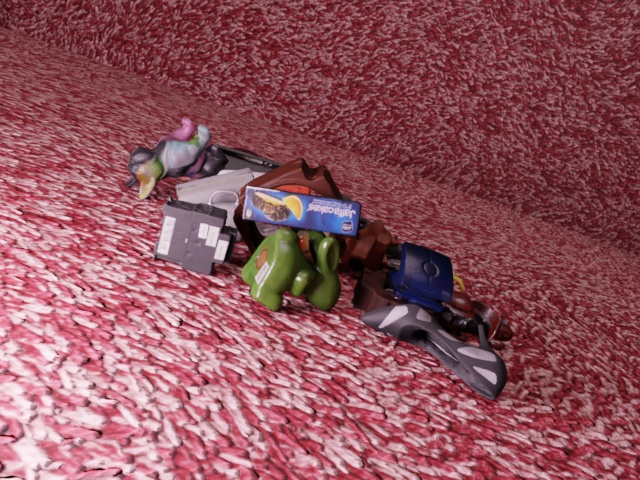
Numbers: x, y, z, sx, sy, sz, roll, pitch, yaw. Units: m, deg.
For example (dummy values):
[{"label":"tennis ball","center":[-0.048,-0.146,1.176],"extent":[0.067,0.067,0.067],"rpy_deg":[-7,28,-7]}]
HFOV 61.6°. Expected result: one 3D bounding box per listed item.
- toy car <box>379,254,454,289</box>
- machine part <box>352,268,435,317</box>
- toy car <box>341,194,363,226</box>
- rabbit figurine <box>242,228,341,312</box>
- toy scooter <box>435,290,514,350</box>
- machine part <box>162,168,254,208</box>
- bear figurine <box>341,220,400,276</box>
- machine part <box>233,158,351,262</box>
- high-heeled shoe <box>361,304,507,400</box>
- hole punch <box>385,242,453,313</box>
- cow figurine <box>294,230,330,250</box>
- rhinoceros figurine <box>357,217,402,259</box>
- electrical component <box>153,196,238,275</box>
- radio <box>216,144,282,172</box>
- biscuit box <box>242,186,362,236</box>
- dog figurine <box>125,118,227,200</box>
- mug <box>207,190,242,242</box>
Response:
[{"label":"toy car","center":[0.225,0.081,1.285],"extent":[0.202,0.053,0.089],"rpy_deg":[20,20,-2]},{"label":"machine part","center":[0.150,0.119,1.076],"extent":[0.179,0.056,0.179],"rpy_deg":[19,18,-7]},{"label":"toy car","center":[0.051,-0.075,1.484],"extent":[0.109,0.102,0.161],"rpy_deg":[31,18,35]},{"label":"rabbit figurine","center":[-0.030,0.055,0.955],"extent":[0.170,0.159,0.121],"rpy_deg":[28,1,-29]},{"label":"toy scooter","center":[0.309,0.167,1.081],"extent":[0.184,0.075,0.135],"rpy_deg":[25,18,2]},{"label":"machine part","center":[-0.226,-0.104,1.184],"extent":[0.243,0.079,0.079],"rpy_deg":[-16,27,-11]},{"label":"bear figurine","center":[0.122,-0.001,1.248],"extent":[0.120,0.131,0.196],"rpy_deg":[21,35,16]},{"label":"machine part","center":[-0.049,-0.038,1.034],"extent":[0.201,0.200,0.087],"rpy_deg":[-23,21,12]},{"label":"high-heeled shoe","center":[0.190,0.194,0.920],"extent":[0.249,0.086,0.145],"rpy_deg":[4,47,7]},{"label":"hole punch","center":[0.199,0.073,1.043],"extent":[0.142,0.092,0.116],"rpy_deg":[22,23,-12]},{"label":"cow figurine","center":[-0.003,-0.004,1.245],"extent":[0.127,0.085,0.195],"rpy_deg":[21,15,24]},{"label":"rhinoceros figurine","center":[0.153,0.006,1.414],"extent":[0.112,0.073,0.190],"rpy_deg":[22,11,-33]},{"label":"electrical component","center":[-0.216,-0.005,0.946],"extent":[0.134,0.114,0.058],"rpy_deg":[17,21,-11]},{"label":"radio","center":[-0.201,-0.164,1.430],"extent":[0.229,0.073,0.131],"rpy_deg":[16,52,-16]},{"label":"biscuit box","center":[-0.031,-0.052,0.940],"extent":[0.203,0.059,0.063],"rpy_deg":[8,5,-2]},{"label":"dog figurine","center":[-0.344,-0.171,1.258],"extent":[0.109,0.219,0.191],"rpy_deg":[36,-15,34]},{"label":"mug","center":[-0.212,-0.052,1.125],"extent":[0.107,0.109,0.081],"rpy_deg":[3,25,-7]}]
